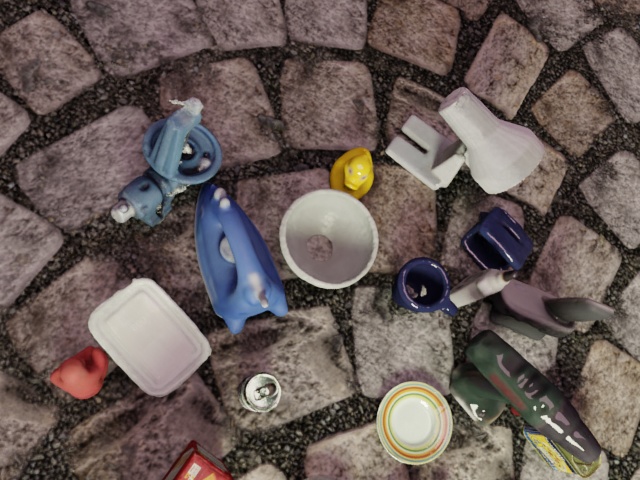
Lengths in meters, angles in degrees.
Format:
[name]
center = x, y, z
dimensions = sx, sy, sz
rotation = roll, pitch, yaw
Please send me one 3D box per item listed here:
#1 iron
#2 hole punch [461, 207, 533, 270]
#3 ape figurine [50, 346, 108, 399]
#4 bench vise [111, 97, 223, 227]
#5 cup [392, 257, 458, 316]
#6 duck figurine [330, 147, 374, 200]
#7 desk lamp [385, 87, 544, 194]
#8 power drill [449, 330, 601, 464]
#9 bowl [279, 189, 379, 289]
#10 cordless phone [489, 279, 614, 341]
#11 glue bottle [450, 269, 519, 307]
[iron]
center = -0.133, 0.006, 0.883
dimensions = 0.119, 0.141, 0.258
rotation = -20, 81, -18
[hole punch]
center = 0.326, -0.003, 1.027
dimensions = 0.101, 0.091, 0.108
rotation = -43, 89, -20
[ape figurine]
center = -0.341, 0.187, 0.809
dimensions = 0.078, 0.092, 0.076
rotation = -7, 77, -16
[bench vise]
center = -0.218, -0.110, 0.850
dimensions = 0.121, 0.219, 0.207
rotation = 23, 71, -7
[cup]
center = 0.170, 0.090, 0.961
dimensions = 0.118, 0.095, 0.092
rotation = 39, 70, -1
[duck figurine]
center = 0.064, -0.122, 0.995
dimensions = 0.077, 0.086, 0.105
rotation = 26, 71, -6
[desk lamp]
center = 0.245, -0.161, 0.984
dimensions = 0.203, 0.213, 0.118
rotation = 36, 70, -3
[power drill]
center = 0.297, 0.244, 0.893
dimensions = 0.076, 0.208, 0.229
rotation = -41, 88, -20
[bowl]
center = 0.009, 0.003, 0.954
dimensions = 0.168, 0.074, 0.167
rotation = 4, 75, -13
[cordless phone]
center = 0.384, 0.105, 0.964
dimensions = 0.148, 0.185, 0.094
rotation = 19, 72, -8
[glue bottle]
center = 0.277, 0.073, 0.951
dimensions = 0.078, 0.173, 0.037
rotation = -32, 85, -19
